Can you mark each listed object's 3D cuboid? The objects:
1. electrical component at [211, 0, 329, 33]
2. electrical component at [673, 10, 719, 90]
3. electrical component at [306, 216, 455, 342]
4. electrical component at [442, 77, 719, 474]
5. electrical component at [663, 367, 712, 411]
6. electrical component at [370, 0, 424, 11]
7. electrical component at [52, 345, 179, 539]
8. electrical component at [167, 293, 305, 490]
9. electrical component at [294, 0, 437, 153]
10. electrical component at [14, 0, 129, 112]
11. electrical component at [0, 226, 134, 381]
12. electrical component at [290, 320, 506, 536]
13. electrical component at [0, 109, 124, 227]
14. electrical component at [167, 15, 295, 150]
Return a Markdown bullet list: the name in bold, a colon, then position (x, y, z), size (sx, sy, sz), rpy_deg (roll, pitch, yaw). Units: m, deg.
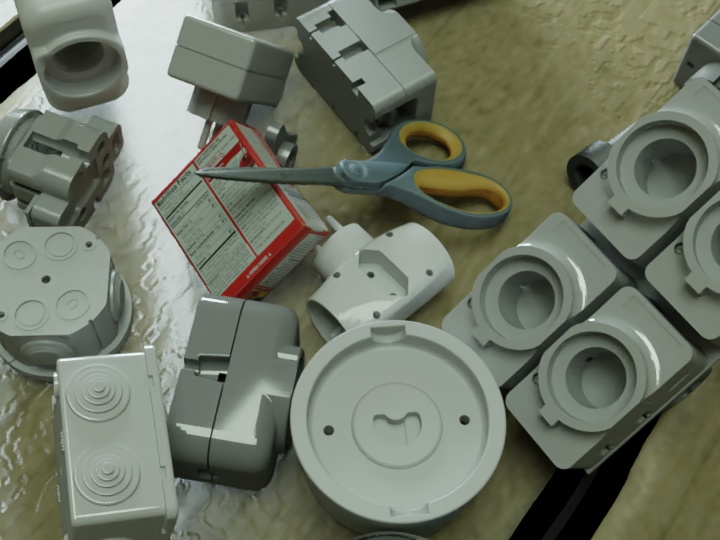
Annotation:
- **electrical component**: position (-0.068, -0.244, 0.744), size (0.089, 0.061, 0.150), rpy_deg (-10, 62, -8)
- **electrical component**: position (0.235, -0.119, 0.695), size (0.066, 0.047, 0.077), rpy_deg (40, 66, 18)
- **electrical component**: position (0.000, 0.000, 0.620), size (0.077, 0.043, 0.079), rpy_deg (-38, 69, -21)
- **electrical component**: position (0.145, 0.005, 0.558), size (0.186, 0.060, 0.105), rpy_deg (-45, 65, 13)
- **electrical component**: position (0.163, 0.044, 0.603), size (0.043, 0.043, 0.062), rpy_deg (-31, 65, -18)
- **electrical component**: position (0.044, -0.242, 0.717), size (0.109, 0.108, 0.056), rpy_deg (-19, 40, -13)
- **electrical component**: position (-0.124, 0.096, 0.530), size (0.048, 0.099, 0.099), rpy_deg (-3, 60, -19)
- **electrical component**: position (-0.064, 0.065, 0.575), size (0.059, 0.053, 0.095), rpy_deg (9, 61, 3)
- **electrical component**: position (0.006, -0.130, 0.690), size (0.056, 0.050, 0.089), rpy_deg (-31, 66, -18)
- **electrical component**: position (-0.178, -0.145, 0.664), size (0.054, 0.095, 0.059), rpy_deg (-18, 63, -12)
- **electrical component**: position (-0.170, 0.017, 0.599), size (0.080, 0.051, 0.080), rpy_deg (1, 61, -2)
- **electrical component**: position (0.018, 0.088, 0.562), size (0.108, 0.060, 0.108), rpy_deg (1, 61, -2)
- **electrical component**: position (-0.185, -0.062, 0.639), size (0.057, 0.058, 0.078), rpy_deg (21, 62, 6)
- **electrical component**: position (-0.084, -0.110, 0.667), size (0.047, 0.083, 0.075), rpy_deg (22, 100, 10)
